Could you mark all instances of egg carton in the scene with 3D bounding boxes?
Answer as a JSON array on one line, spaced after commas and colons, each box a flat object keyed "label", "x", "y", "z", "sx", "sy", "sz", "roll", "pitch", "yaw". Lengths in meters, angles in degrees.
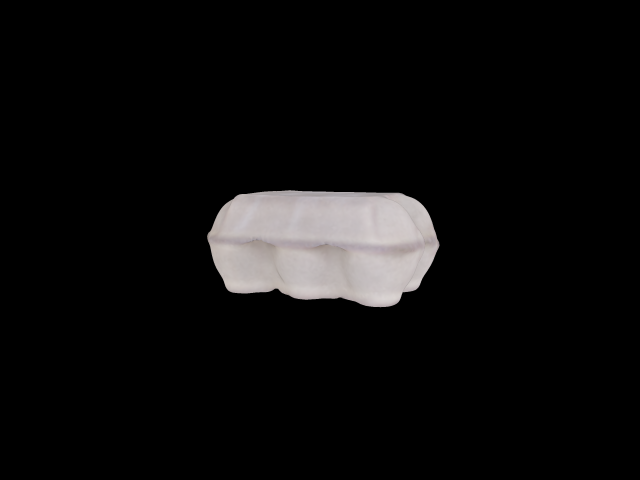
[{"label": "egg carton", "x": 0.004, "y": 0.001, "z": 0.400, "sx": 0.150, "sy": 0.069, "sz": 0.107, "roll": 3, "pitch": 7, "yaw": 22}]
